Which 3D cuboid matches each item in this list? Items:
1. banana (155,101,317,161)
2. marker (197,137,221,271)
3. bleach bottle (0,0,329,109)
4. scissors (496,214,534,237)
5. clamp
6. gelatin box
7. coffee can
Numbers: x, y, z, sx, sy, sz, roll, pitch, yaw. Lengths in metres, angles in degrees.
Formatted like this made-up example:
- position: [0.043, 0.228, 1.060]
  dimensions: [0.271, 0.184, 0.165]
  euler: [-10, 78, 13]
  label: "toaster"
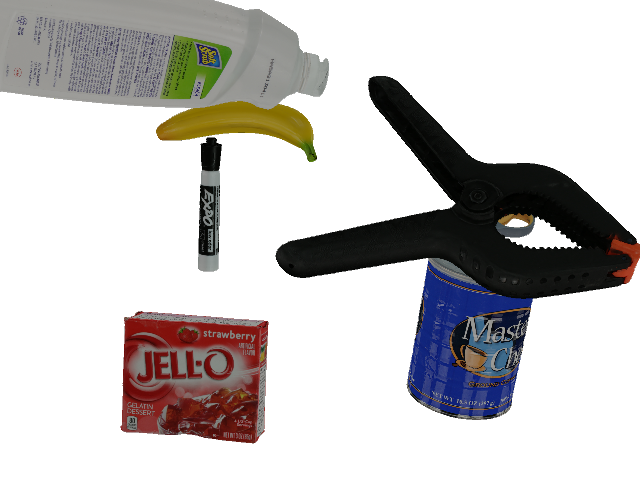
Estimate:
- position: [-0.089, -0.133, 1.222]
  dimensions: [0.198, 0.037, 0.069]
  euler: [8, 42, 18]
  label: "banana"
- position: [-0.100, -0.032, 0.958]
  dimensions: [0.020, 0.121, 0.020]
  euler: [3, 15, -1]
  label: "marker"
- position: [-0.120, -0.136, 0.784]
  dimensions: [0.250, 0.068, 0.103]
  euler: [9, -43, -14]
  label: "bleach bottle"
- position: [0.166, -0.019, 1.194]
  dimensions: [0.201, 0.016, 0.096]
  euler: [-13, 40, -45]
  label: "scissors"
- position: [0.087, -0.011, 0.657]
  dimensions: [0.210, 0.164, 0.036]
  euler: [25, -29, 17]
  label: "clamp"
- position: [-0.079, 0.085, 0.666]
  dimensions: [0.089, 0.073, 0.030]
  euler: [4, 5, 9]
  label: "gelatin box"
- position: [0.141, 0.082, 1.001]
  dimensions: [0.103, 0.140, 0.103]
  euler: [6, 20, -3]
  label: "coffee can"
